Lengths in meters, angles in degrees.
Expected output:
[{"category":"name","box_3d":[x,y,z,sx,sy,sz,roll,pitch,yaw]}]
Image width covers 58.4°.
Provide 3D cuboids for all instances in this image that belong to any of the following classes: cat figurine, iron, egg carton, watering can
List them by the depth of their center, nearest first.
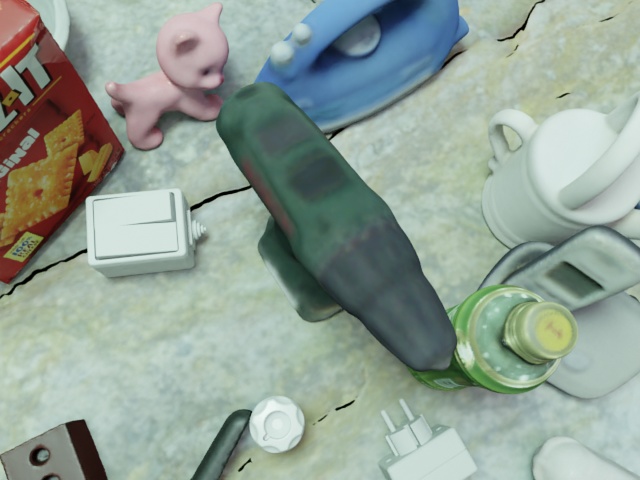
[{"category":"egg carton","box_3d":[0.232,0.238,0.470,0.150,0.069,0.107,29,75,2]},{"category":"watering can","box_3d":[0.223,-0.055,0.478,0.173,0.194,0.101,17,75,-1]},{"category":"cat figurine","box_3d":[-0.130,-0.151,0.507,0.128,0.117,0.067,-31,80,-12]},{"category":"iron","box_3d":[0.024,-0.184,0.518,0.258,0.141,0.118,-36,82,-13]}]

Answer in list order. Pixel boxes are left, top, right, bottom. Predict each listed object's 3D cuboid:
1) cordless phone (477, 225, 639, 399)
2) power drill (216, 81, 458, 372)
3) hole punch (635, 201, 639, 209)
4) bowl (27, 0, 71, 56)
[{"category":"cordless phone","box_3d":[0.214,0.057,0.453,0.147,0.185,0.094,32,75,3]},{"category":"power drill","box_3d":[0.004,0.002,0.435,0.076,0.208,0.229,-33,81,-12]},{"category":"hole punch","box_3d":[0.361,-0.060,0.545,0.101,0.091,0.108,-12,77,-8]},{"category":"bowl","box_3d":[-0.303,-0.175,0.519,0.167,0.074,0.167,1,76,-5]}]
